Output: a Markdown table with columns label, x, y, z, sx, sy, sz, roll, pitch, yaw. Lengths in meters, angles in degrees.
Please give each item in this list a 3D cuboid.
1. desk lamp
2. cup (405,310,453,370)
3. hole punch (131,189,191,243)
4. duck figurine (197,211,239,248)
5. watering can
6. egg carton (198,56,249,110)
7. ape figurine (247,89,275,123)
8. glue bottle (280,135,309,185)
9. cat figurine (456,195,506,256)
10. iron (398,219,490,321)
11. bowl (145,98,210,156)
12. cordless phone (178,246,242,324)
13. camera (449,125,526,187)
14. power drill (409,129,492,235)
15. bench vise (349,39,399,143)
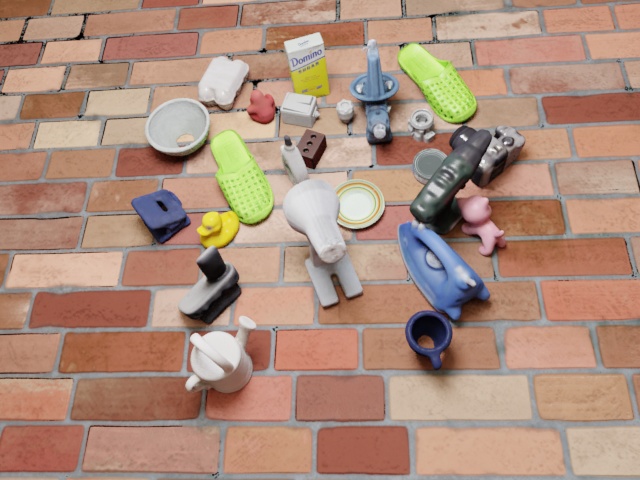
| label | x | y | z | sx | sy | sz | roll | pitch | yaw |
| --- | --- | --- | --- | --- | --- | --- | --- | --- | --- |
| desk lamp | 0.011 | 0.004 | 1.202 | 0.118 | 0.214 | 0.203 | -22 | 63 | -4 |
| cup | 0.219 | 0.210 | 1.145 | 0.091 | 0.095 | 0.117 | -12 | 63 | 0 |
| hole punch | -0.374 | -0.069 | 1.348 | 0.101 | 0.091 | 0.108 | -38 | 66 | -12 |
| duck figurine | -0.238 | -0.036 | 1.320 | 0.105 | 0.086 | 0.077 | -40 | 66 | -13 |
| watering can | -0.198 | 0.225 | 1.127 | 0.100 | 0.194 | 0.173 | 17 | 67 | 14 |
| egg carton | -0.256 | -0.419 | 1.520 | 0.107 | 0.069 | 0.150 | 15 | 66 | 13 |
| ape figurine | -0.153 | -0.348 | 1.461 | 0.078 | 0.092 | 0.076 | -21 | 63 | -4 |
| glue bottle | -0.065 | -0.190 | 1.329 | 0.037 | 0.173 | 0.078 | -35 | 65 | -11 |
| cat figurine | 0.352 | -0.044 | 1.243 | 0.067 | 0.118 | 0.127 | -33 | 65 | -10 |
| iron | 0.243 | 0.033 | 1.203 | 0.119 | 0.141 | 0.257 | -33 | 65 | -10 |
| bowl | -0.352 | -0.274 | 1.456 | 0.167 | 0.075 | 0.167 | -2 | 64 | 5 |
| cordless phone | -0.248 | 0.087 | 1.205 | 0.094 | 0.185 | 0.148 | 34 | 72 | 20 |
| camera | 0.382 | -0.222 | 1.337 | 0.143 | 0.101 | 0.136 | -40 | 66 | -13 |
| power drill | 0.279 | -0.108 | 1.232 | 0.075 | 0.209 | 0.230 | 37 | 73 | 21 |
| bench vise | 0.143 | -0.351 | 1.359 | 0.121 | 0.220 | 0.207 | -22 | 63 | -4 |
